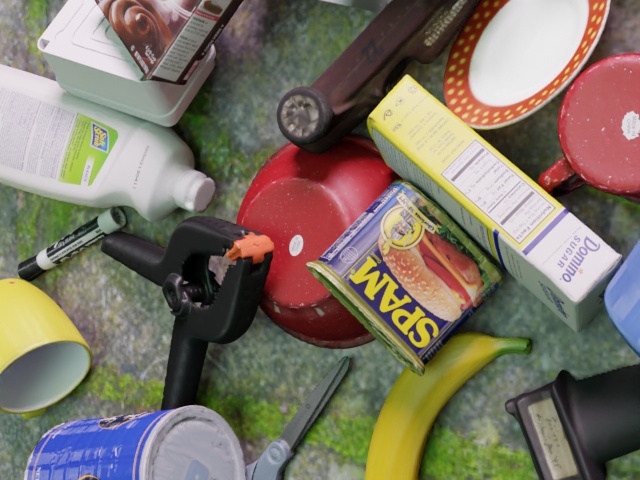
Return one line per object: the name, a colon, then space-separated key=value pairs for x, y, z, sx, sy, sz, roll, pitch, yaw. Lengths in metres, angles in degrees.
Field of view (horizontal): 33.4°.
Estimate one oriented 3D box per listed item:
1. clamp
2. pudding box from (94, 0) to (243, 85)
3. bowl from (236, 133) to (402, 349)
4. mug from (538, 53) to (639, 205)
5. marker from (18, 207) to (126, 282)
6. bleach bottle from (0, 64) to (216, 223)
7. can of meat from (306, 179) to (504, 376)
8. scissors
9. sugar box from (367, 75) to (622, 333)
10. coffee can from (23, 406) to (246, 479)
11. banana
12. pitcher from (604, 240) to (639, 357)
clamp: x=-0.101 y=0.032 z=0.796 sx=0.210 sy=0.036 sz=0.164 roll=-45 pitch=67 yaw=49
pudding box: x=-0.108 y=-0.177 z=0.744 sx=0.090 sy=0.039 sz=0.113 roll=-51 pitch=59 yaw=26
bowl: x=-0.005 y=0.001 z=0.764 sx=0.162 sy=0.055 sz=0.162 roll=2 pitch=93 yaw=30
mug: x=0.182 y=-0.061 z=0.639 sx=0.117 sy=0.081 sz=0.093 roll=-31 pitch=77 yaw=27
marker: x=-0.213 y=0.005 z=0.903 sx=0.121 sy=0.020 sz=0.020 roll=-28 pitch=78 yaw=28
bleach bottle: x=-0.196 y=-0.068 z=0.867 sx=0.251 sy=0.068 sz=0.102 roll=22 pitch=102 yaw=25
can of meat: x=0.057 y=0.023 z=0.696 sx=0.084 sy=0.057 sz=0.102 roll=-46 pitch=100 yaw=-7
scissors: x=-0.025 y=0.181 z=0.803 sx=0.202 sy=0.016 sz=0.096 roll=-41 pitch=70 yaw=26
sugar box: x=0.110 y=-0.022 z=0.673 sx=0.176 sy=0.093 sz=0.048 roll=41 pitch=87 yaw=20
coffee can: x=-0.141 y=0.183 z=0.811 sx=0.141 sy=0.102 sz=0.103 roll=-13 pitch=85 yaw=37
banana: x=0.069 y=0.137 z=0.736 sx=0.070 sy=0.037 sz=0.198 roll=34 pitch=108 yaw=27
pitcher: x=0.268 y=-0.025 z=0.551 sx=0.149 sy=0.144 sz=0.243 roll=39 pitch=114 yaw=16
